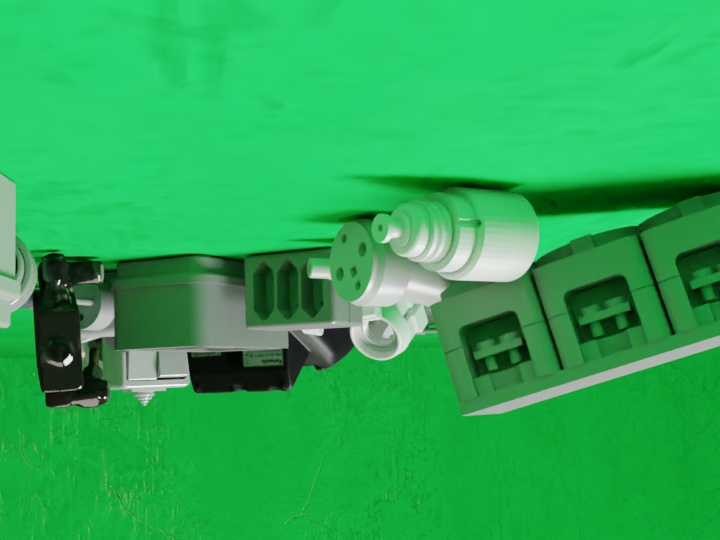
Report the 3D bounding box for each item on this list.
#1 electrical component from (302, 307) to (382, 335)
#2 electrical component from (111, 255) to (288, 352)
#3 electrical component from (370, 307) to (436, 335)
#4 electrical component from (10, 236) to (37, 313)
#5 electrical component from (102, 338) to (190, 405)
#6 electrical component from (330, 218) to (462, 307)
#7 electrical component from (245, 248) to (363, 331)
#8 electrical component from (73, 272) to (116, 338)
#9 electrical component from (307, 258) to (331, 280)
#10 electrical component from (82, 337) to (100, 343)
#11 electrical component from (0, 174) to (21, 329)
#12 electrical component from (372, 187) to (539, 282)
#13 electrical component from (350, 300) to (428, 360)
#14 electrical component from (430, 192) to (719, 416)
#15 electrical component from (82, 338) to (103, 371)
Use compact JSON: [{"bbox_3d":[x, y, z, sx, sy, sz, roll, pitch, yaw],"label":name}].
[{"bbox_3d":[-0.017,0.020,0.771,0.055,0.048,0.066,-10,173,7],"label":"electrical component"},{"bbox_3d":[-0.106,0.025,0.728,0.078,0.057,0.113,-5,173,27],"label":"electrical component"},{"bbox_3d":[0.034,0.033,0.916,0.081,0.042,0.064,-2,172,-1],"label":"electrical component"},{"bbox_3d":[-0.183,0.000,0.528,0.043,0.043,0.062,0,172,-13],"label":"electrical component"},{"bbox_3d":[-0.183,0.068,0.925,0.062,0.096,0.061,1,173,-31],"label":"electrical component"},{"bbox_3d":[0.018,-0.003,0.551,0.055,0.045,0.045,2,173,-33],"label":"electrical component"},{"bbox_3d":[-0.027,0.015,0.700,0.066,0.047,0.077,-5,173,28],"label":"electrical component"},{"bbox_3d":[-0.182,0.024,0.754,0.077,0.044,0.079,-5,173,27],"label":"electrical component"},{"bbox_3d":[0.000,0.000,0.630,0.061,0.035,0.035,2,173,-16],"label":"electrical component"},{"bbox_3d":[-0.223,0.038,0.845,0.040,0.040,0.078,-4,-175,18],"label":"electrical component"},{"bbox_3d":[-0.188,-0.007,0.392,0.113,0.057,0.078,-1,174,-3],"label":"electrical component"},{"bbox_3d":[0.040,-0.016,0.460,0.078,0.040,0.040,2,173,-34],"label":"electrical component"},{"bbox_3d":[0.021,0.037,0.829,0.048,0.066,0.055,-4,-153,27],"label":"electrical component"},{"bbox_3d":[0.119,0.017,0.512,0.150,0.061,0.089,-20,167,16],"label":"electrical component"},{"bbox_3d":[-0.244,0.064,0.965,0.079,0.077,0.044,1,174,-18],"label":"electrical component"}]
